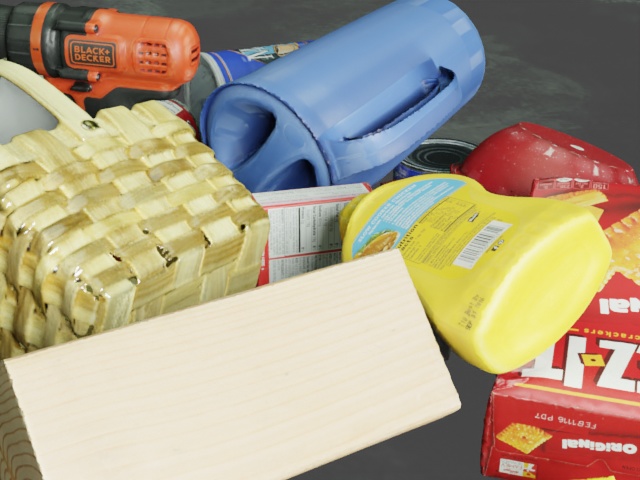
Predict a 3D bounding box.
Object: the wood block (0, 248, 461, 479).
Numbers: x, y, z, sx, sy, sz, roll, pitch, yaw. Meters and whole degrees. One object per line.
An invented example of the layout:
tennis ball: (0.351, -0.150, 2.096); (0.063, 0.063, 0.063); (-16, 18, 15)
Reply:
wood block: (-0.048, 0.081, 0.524); (0.205, 0.091, 0.090); (-16, -11, -29)

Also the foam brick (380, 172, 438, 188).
foam brick: (0.085, -0.011, 0.796); (0.051, 0.053, 0.078); (-12, 27, -25)

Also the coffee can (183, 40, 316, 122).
coffee can: (-0.042, -0.128, 0.978); (0.140, 0.103, 0.103); (-12, 28, -24)

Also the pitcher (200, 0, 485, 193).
pitcher: (0.037, -0.110, 0.858); (0.149, 0.145, 0.242); (40, 51, 15)

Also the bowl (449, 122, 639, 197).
bowl: (0.183, -0.047, 0.809); (0.162, 0.055, 0.162); (19, 16, -6)

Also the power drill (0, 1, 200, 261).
power drill: (-0.177, -0.078, 0.774); (0.184, 0.188, 0.057); (8, 28, 11)

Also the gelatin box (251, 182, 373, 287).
gelatin box: (-0.005, 0.001, 0.744); (0.089, 0.073, 0.030); (-7, 26, -16)

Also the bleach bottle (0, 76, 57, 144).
bleach bottle: (-0.188, -0.137, 0.945); (0.068, 0.103, 0.250); (31, 36, 8)

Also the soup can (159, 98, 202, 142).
soup can: (-0.153, -0.075, 0.906); (0.069, 0.068, 0.102); (9, 27, 18)

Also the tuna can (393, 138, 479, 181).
tuna can: (0.105, -0.058, 0.916); (0.086, 0.034, 0.086); (1, 26, 0)

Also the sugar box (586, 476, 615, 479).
sugar box: (0.057, 0.153, 0.463); (0.176, 0.048, 0.093); (-5, 26, -4)

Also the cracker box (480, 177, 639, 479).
cracker box: (0.190, 0.050, 0.613); (0.164, 0.072, 0.213); (7, 36, 14)

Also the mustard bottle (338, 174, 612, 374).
mustard bottle: (0.066, 0.006, 0.607); (0.096, 0.058, 0.192); (-46, 31, -12)
